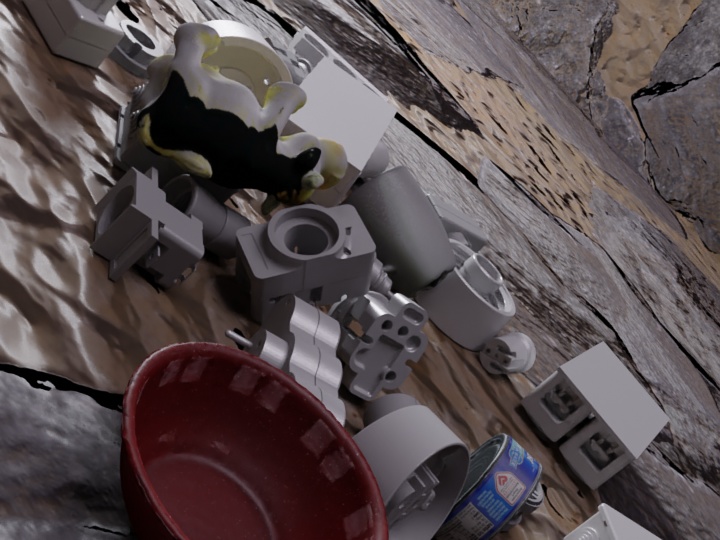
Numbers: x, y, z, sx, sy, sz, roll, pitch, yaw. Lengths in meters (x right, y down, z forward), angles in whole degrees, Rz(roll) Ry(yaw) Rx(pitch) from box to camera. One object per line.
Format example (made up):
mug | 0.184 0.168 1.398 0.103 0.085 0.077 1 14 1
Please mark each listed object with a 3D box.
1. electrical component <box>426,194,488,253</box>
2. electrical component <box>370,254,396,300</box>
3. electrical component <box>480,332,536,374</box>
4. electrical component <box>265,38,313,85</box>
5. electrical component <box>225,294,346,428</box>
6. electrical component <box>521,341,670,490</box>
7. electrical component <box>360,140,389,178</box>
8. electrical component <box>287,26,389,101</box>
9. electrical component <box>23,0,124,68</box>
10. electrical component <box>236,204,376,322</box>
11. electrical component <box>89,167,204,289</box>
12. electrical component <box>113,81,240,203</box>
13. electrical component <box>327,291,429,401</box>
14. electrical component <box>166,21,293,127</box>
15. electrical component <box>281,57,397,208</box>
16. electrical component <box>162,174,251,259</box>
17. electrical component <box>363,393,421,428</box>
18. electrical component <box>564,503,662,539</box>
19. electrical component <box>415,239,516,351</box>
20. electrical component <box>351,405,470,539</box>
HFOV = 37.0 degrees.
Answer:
electrical component | 0.095 -0.026 1.123 0.083 0.047 0.075 24 30 -44
electrical component | 0.000 0.000 0.907 0.078 0.040 0.040 41 21 -13
electrical component | 0.140 0.081 1.028 0.046 0.040 0.040 -1 50 -55
electrical component | -0.081 -0.192 1.081 0.057 0.058 0.078 21 33 -43
electrical component | -0.055 0.062 0.676 0.074 0.052 0.138 32 24 -20
electrical component | 0.232 0.141 1.060 0.105 0.060 0.186 51 22 13
electrical component | -0.006 -0.117 1.104 0.043 0.043 0.081 52 22 15
electrical component | -0.035 -0.195 1.164 0.121 0.063 0.078 39 22 -17
electrical component | -0.213 -0.211 0.839 0.047 0.077 0.065 11 41 -56
electrical component | -0.039 -0.008 0.764 0.089 0.055 0.050 -14 52 -19
electrical component | -0.135 -0.024 0.695 0.064 0.042 0.081 35 24 -30
electrical component | -0.134 -0.095 0.815 0.100 0.048 0.099 34 24 -28
electrical component | 0.009 0.049 0.796 0.058 0.078 0.057 31 4 -34
electrical component | -0.113 -0.152 0.885 0.108 0.108 0.060 32 19 -33
electrical component | -0.033 -0.124 0.992 0.089 0.061 0.150 35 32 -5
electrical component | -0.109 -0.034 0.766 0.065 0.044 0.044 32 25 -44
electrical component | 0.029 0.127 0.728 0.043 0.043 0.081 34 24 -29
electrical component | 0.214 0.246 0.851 0.100 0.048 0.099 34 24 -28
electrical component | 0.104 0.018 1.042 0.108 0.060 0.108 38 22 -19
electrical component | 0.021 0.130 0.638 0.064 0.099 0.099 50 20 27
